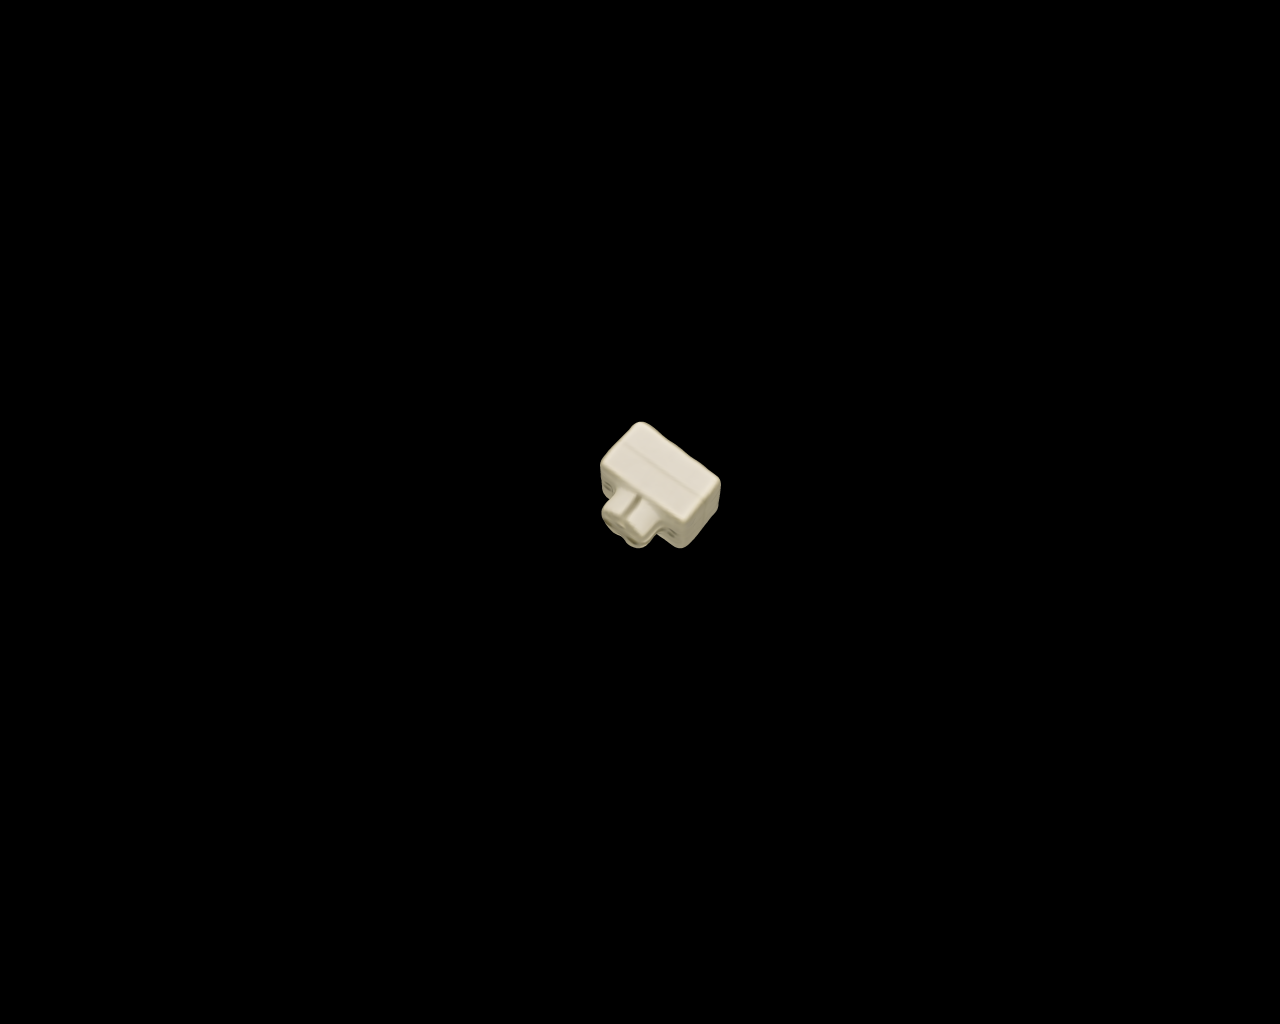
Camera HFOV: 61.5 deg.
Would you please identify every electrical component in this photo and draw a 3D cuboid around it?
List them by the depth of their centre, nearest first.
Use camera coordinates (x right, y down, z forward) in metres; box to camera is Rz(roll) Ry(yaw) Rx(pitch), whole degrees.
[{"bbox_3d":[0.001,-0.003,0.650,0.066,0.077,0.047,37,-19,15],"label":"electrical component"}]
